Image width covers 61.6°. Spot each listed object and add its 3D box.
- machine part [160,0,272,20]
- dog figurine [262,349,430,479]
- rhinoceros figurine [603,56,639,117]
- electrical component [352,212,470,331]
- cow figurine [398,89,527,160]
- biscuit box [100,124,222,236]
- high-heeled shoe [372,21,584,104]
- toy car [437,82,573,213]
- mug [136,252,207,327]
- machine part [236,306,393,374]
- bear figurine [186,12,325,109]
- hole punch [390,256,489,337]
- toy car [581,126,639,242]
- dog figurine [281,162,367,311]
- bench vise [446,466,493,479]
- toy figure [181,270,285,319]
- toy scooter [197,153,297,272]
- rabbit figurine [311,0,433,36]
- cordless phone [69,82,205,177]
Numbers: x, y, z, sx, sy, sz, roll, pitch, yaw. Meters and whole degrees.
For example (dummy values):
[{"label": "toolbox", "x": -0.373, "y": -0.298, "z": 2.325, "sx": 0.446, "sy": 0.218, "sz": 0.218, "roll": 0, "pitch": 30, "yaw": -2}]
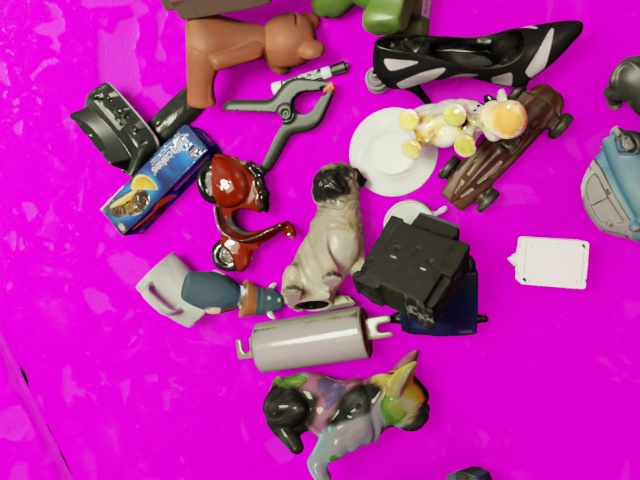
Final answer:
[{"label": "machine part", "x": -0.127, "y": -0.401, "z": 0.738, "sx": 0.201, "sy": 0.087, "sz": 0.201, "roll": -3, "pitch": 55, "yaw": 13}, {"label": "dog figurine", "x": 0.048, "y": 0.224, "z": 0.777, "sx": 0.219, "sy": 0.108, "sz": 0.191, "roll": -46, "pitch": 80, "yaw": 7}, {"label": "rhinoceros figurine", "x": 0.443, "y": -0.156, "z": 0.656, "sx": 0.073, "sy": 0.112, "sz": 0.190, "roll": -45, "pitch": 75, "yaw": 10}, {"label": "electrical component", "x": 0.122, "y": 0.030, "z": 0.681, "sx": 0.115, "sy": 0.058, "sz": 0.134, "roll": 23, "pitch": 63, "yaw": 25}, {"label": "cow figurine", "x": 0.193, "y": -0.152, "z": 0.695, "sx": 0.168, "sy": 0.098, "sz": 0.068, "roll": 3, "pitch": 116, "yaw": 40}, {"label": "biscuit box", "x": -0.249, "y": -0.093, "z": 0.848, "sx": 0.202, "sy": 0.063, "sz": 0.059, "roll": -42, "pitch": 84, "yaw": 12}, {"label": "high-heeled shoe", "x": 0.194, "y": -0.254, "z": 0.687, "sx": 0.249, "sy": 0.145, "sz": 0.086, "roll": -23, "pitch": 53, "yaw": 25}, {"label": "toy car", "x": 0.249, "y": -0.126, "z": 0.734, "sx": 0.089, "sy": 0.053, "sz": 0.202, "roll": 44, "pitch": 101, "yaw": 5}, {"label": "mug", "x": -0.222, "y": 0.085, "z": 0.834, "sx": 0.107, "sy": 0.109, "sz": 0.081, "roll": 44, "pitch": 102, "yaw": -5}, {"label": "machine part", "x": -0.012, "y": 0.149, "z": 0.798, "sx": 0.243, "sy": 0.079, "sz": 0.079, "roll": -12, "pitch": 90, "yaw": 13}, {"label": "bear figurine", "x": -0.097, "y": -0.273, "z": 0.790, "sx": 0.196, "sy": 0.131, "sz": 0.120, "roll": -2, "pitch": 55, "yaw": -15}, {"label": "hole punch", "x": 0.165, "y": 0.080, "z": 0.749, "sx": 0.142, "sy": 0.092, "sz": 0.115, "roll": -2, "pitch": 96, "yaw": 10}, {"label": "toy car", "x": 0.389, "y": -0.058, "z": 0.681, "sx": 0.103, "sy": 0.109, "sz": 0.161, "roll": -32, "pitch": 76, "yaw": 30}, {"label": "dog figurine", "x": 0.002, "y": -0.002, "z": 0.792, "sx": 0.172, "sy": 0.121, "sz": 0.190, "roll": -24, "pitch": 59, "yaw": 34}, {"label": "bench vise", "x": 0.181, "y": 0.438, "z": 0.737, "sx": 0.224, "sy": 0.128, "sz": 0.240, "roll": -5, "pitch": 74, "yaw": 21}, {"label": "toy figure", "x": -0.130, "y": 0.083, "z": 0.816, "sx": 0.154, "sy": 0.058, "sz": 0.064, "roll": 15, "pitch": 90, "yaw": -23}, {"label": "toy scooter", "x": -0.107, "y": -0.044, "z": 0.810, "sx": 0.135, "sy": 0.075, "sz": 0.183, "roll": -7, "pitch": 97, "yaw": 15}, {"label": "rabbit figurine", "x": 0.057, "y": -0.352, "z": 0.730, "sx": 0.170, "sy": 0.121, "sz": 0.158, "roll": 14, "pitch": 115, "yaw": 31}, {"label": "cordless phone", "x": -0.281, "y": -0.205, "z": 0.853, "sx": 0.184, "sy": 0.088, "sz": 0.146, "roll": -41, "pitch": 83, "yaw": 1}]
